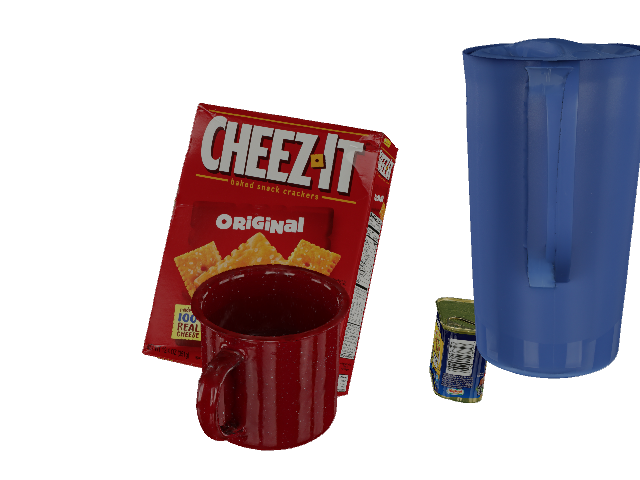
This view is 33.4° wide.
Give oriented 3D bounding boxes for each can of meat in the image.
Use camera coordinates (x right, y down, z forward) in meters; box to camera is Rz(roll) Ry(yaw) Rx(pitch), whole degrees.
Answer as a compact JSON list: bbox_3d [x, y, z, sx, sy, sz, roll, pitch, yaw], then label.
[{"bbox_3d":[0.150,0.117,1.151,0.057,0.084,0.102,6,15,0],"label":"can of meat"}]

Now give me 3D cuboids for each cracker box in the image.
[{"bbox_3d":[-0.040,0.007,0.874,0.164,0.214,0.072,11,-5,14],"label":"cracker box"}]

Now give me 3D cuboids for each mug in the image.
[{"bbox_3d":[-0.035,0.075,0.628,0.093,0.081,0.117,13,28,23],"label":"mug"}]

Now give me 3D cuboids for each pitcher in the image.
[{"bbox_3d":[0.168,-0.024,0.783,0.149,0.243,0.145,-10,17,-29],"label":"pitcher"}]
